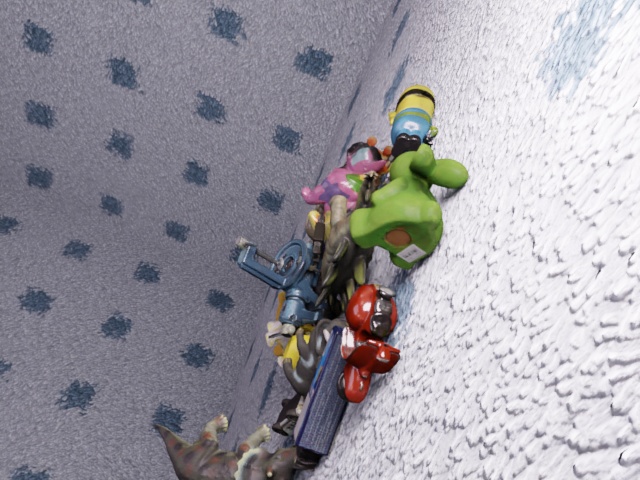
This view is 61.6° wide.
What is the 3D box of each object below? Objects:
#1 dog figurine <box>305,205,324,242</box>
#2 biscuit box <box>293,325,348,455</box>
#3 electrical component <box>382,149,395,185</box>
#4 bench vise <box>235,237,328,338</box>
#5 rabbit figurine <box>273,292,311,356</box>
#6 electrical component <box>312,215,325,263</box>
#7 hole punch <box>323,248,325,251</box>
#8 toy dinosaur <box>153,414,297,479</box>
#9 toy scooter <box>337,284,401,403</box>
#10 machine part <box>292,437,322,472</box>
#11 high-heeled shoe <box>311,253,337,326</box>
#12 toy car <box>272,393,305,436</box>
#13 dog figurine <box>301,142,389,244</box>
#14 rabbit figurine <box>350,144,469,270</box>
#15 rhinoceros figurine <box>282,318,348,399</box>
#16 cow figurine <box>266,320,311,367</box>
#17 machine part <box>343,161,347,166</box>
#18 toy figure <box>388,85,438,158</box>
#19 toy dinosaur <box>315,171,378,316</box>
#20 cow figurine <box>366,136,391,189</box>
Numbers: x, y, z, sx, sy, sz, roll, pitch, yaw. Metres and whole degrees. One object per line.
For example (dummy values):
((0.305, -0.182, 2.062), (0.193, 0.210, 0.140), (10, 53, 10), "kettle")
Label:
((0.014, -0.065, 1.426), (0.190, 0.121, 0.172), (58, -128, -81), "dog figurine")
((0.019, 0.249, 0.905), (0.059, 0.063, 0.202), (180, 111, -83), "biscuit box")
((0.159, -0.146, 1.054), (0.078, 0.045, 0.102), (119, 169, -55), "electrical component")
((-0.086, 0.079, 1.125), (0.129, 0.240, 0.223), (-6, 56, 52), "bench vise")
((-0.057, 0.226, 1.357), (0.162, 0.122, 0.173), (-63, 27, 4), "rabbit figurine")
((-0.002, -0.003, 1.119), (0.063, 0.021, 0.094), (93, -175, -62), "electrical component")
((0.028, 0.028, 1.377), (0.115, 0.092, 0.142), (-60, 7, 32), "hole punch")
((-0.206, 0.455, 1.087), (0.192, 0.405, 0.131), (-26, -67, -72), "toy dinosaur")
((0.075, 0.136, 0.766), (0.135, 0.075, 0.184), (124, 162, -62), "toy scooter")
((-0.021, 0.358, 0.978), (0.084, 0.039, 0.139), (-54, 11, 15), "machine part")
((-0.023, 0.112, 1.286), (0.249, 0.086, 0.145), (-133, 47, -59), "high-heeled shoe")
((-0.051, 0.363, 1.139), (0.201, 0.056, 0.073), (-57, 8, 53), "toy car")
((0.076, -0.103, 1.173), (0.219, 0.108, 0.191), (-25, 77, 32), "dog figurine")
((0.127, -0.072, 0.777), (0.159, 0.121, 0.170), (-50, 22, 50), "rabbit figurine")
((-0.004, 0.218, 1.017), (0.190, 0.073, 0.112), (-60, 30, 26), "rhinoceros figurine")
((-0.049, 0.254, 1.233), (0.098, 0.167, 0.068), (-23, 19, 13), "cow figurine")
((0.086, -0.165, 1.470), (0.243, 0.079, 0.079), (129, 161, -80), "machine part")
((0.177, -0.220, 1.003), (0.089, 0.082, 0.180), (-48, 14, 39), "toy figure")
((0.057, 0.016, 1.010), (0.470, 0.105, 0.199), (97, -178, -47), "toy dinosaur")
((0.101, -0.137, 1.298), (0.127, 0.085, 0.195), (122, 171, -68), "cow figurine")
